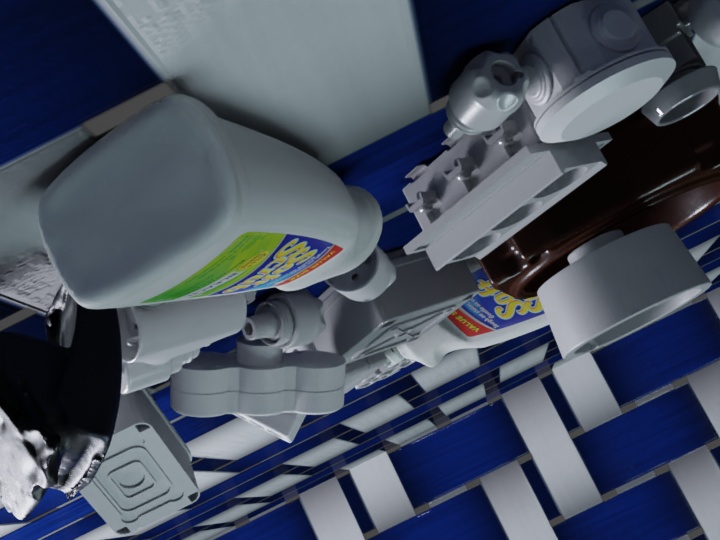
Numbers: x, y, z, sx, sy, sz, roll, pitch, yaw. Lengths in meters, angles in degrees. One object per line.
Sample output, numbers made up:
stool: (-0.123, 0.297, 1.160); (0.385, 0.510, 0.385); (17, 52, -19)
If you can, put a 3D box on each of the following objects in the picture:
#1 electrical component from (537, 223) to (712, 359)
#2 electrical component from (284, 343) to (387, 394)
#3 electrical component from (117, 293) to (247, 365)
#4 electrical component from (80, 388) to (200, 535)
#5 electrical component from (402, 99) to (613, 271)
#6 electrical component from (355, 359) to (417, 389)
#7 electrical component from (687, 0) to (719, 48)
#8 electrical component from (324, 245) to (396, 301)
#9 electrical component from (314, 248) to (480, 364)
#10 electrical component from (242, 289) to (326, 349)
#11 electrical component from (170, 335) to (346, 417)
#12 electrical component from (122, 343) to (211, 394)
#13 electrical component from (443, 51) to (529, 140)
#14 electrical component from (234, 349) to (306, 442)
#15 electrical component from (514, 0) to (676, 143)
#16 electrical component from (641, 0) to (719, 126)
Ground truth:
electrical component: (0.171, 0.008, 0.718); (0.108, 0.060, 0.108); (-24, 166, -7)
electrical component: (-0.019, 0.074, 0.977); (0.061, 0.061, 0.096); (-16, 164, -35)
electrical component: (-0.123, 0.034, 0.674); (0.077, 0.044, 0.079); (-14, 162, -41)
electrical component: (-0.184, 0.145, 0.848); (0.078, 0.057, 0.113); (-26, 133, -3)
electrical component: (0.084, -0.058, 0.667); (0.079, 0.063, 0.121); (-14, 162, -41)
electrical component: (0.018, 0.073, 1.052); (0.078, 0.057, 0.058); (-33, 165, 25)
electrical component: (0.225, -0.162, 0.576); (0.079, 0.044, 0.077); (-24, 167, -9)
electrical component: (0.000, 0.000, 0.773); (0.043, 0.043, 0.081); (-28, 167, 6)
electrical component: (0.025, 0.028, 0.896); (0.109, 0.056, 0.109); (-16, 163, -36)
electrical component: (-0.060, 0.039, 0.809); (0.062, 0.043, 0.043); (-11, 160, -43)
electrical component: (-0.079, 0.072, 0.848); (0.138, 0.073, 0.052); (0, -168, -12)
electrical component: (-0.139, 0.057, 0.736); (0.078, 0.040, 0.040); (-17, 164, -35)
electrical component: (0.062, -0.089, 0.573); (0.035, 0.035, 0.061); (-19, 166, -28)
electrical component: (-0.082, 0.099, 0.952); (0.075, 0.083, 0.047); (-63, 173, -13)
electrical component: (0.124, -0.107, 0.579); (0.080, 0.051, 0.080); (-25, 167, -6)
electrical component: (0.179, -0.118, 0.630); (0.066, 0.055, 0.048); (-32, 165, 25)
